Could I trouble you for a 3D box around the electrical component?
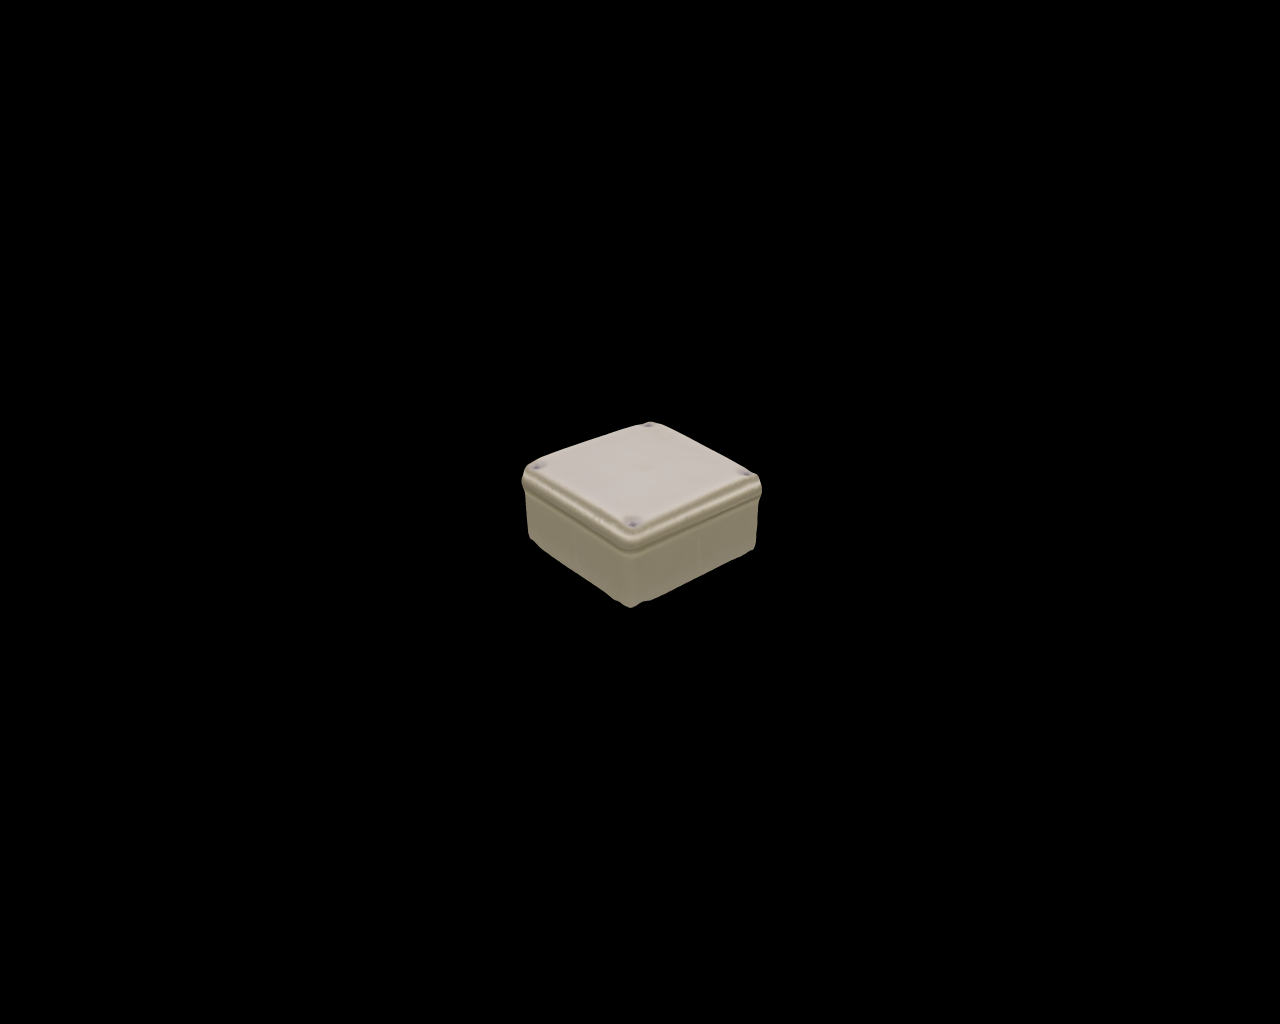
[{"bbox_3d":[0.001,-0.003,0.650,0.109,0.056,0.109,-22,37,-33],"label":"electrical component"}]
